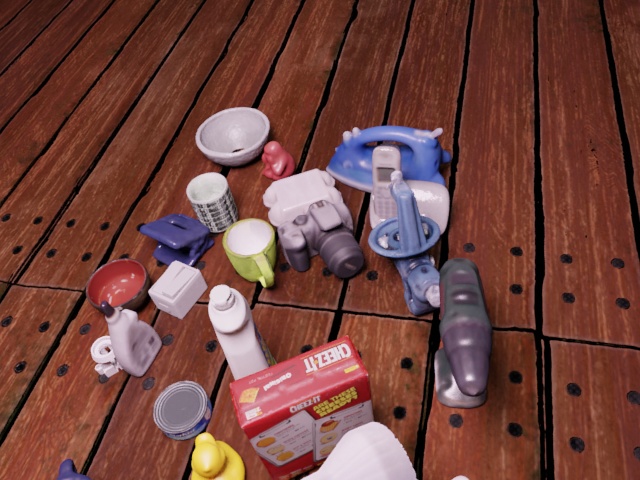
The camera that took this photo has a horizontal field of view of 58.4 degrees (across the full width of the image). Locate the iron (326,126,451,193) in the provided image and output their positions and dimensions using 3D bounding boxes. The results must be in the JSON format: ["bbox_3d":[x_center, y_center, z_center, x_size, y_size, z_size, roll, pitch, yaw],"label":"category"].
[{"bbox_3d":[0.127,-0.175,1.143,0.257,0.142,0.119,7,51,15],"label":"iron"}]

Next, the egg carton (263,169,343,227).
[{"bbox_3d":[-0.034,-0.079,1.137,0.150,0.069,0.107,-18,49,-6],"label":"egg carton"}]

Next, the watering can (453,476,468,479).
[{"bbox_3d":[0.185,0.332,0.666,0.173,0.194,0.100,-37,53,-20],"label":"watering can"}]

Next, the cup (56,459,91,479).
[{"bbox_3d":[-0.332,0.370,0.788,0.092,0.095,0.117,-19,49,-6],"label":"cup"}]

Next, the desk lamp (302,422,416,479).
[{"bbox_3d":[0.015,0.331,0.683,0.203,0.214,0.117,-26,50,-13],"label":"desk lamp"}]

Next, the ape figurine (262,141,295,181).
[{"bbox_3d":[-0.094,-0.171,1.211,0.076,0.092,0.077,-10,49,1],"label":"ape figurine"}]

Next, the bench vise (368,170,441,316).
[{"bbox_3d":[0.161,0.002,0.935,0.122,0.220,0.206,-32,52,-17],"label":"bench vise"}]

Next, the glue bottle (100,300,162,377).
[{"bbox_3d":[-0.312,0.149,0.921,0.037,0.173,0.078,13,53,20],"label":"glue bottle"}]

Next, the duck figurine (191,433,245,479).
[{"bbox_3d":[-0.151,0.322,0.804,0.077,0.086,0.104,-20,49,-7],"label":"duck figurine"}]

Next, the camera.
[{"bbox_3d":[0.010,0.004,1.038,0.143,0.101,0.136,-24,50,-10],"label":"camera"}]

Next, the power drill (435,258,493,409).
[{"bbox_3d":[0.202,0.151,0.808,0.075,0.209,0.229,-2,50,8],"label":"power drill"}]

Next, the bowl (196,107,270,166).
[{"bbox_3d":[-0.187,-0.218,1.278,0.167,0.075,0.167,-5,49,6],"label":"bowl"}]

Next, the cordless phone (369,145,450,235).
[{"bbox_3d":[0.160,-0.090,1.036,0.147,0.185,0.094,2,50,11],"label":"cordless phone"}]

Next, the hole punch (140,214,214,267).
[{"bbox_3d":[-0.275,-0.010,1.105,0.108,0.091,0.101,21,57,25],"label":"hole punch"}]
